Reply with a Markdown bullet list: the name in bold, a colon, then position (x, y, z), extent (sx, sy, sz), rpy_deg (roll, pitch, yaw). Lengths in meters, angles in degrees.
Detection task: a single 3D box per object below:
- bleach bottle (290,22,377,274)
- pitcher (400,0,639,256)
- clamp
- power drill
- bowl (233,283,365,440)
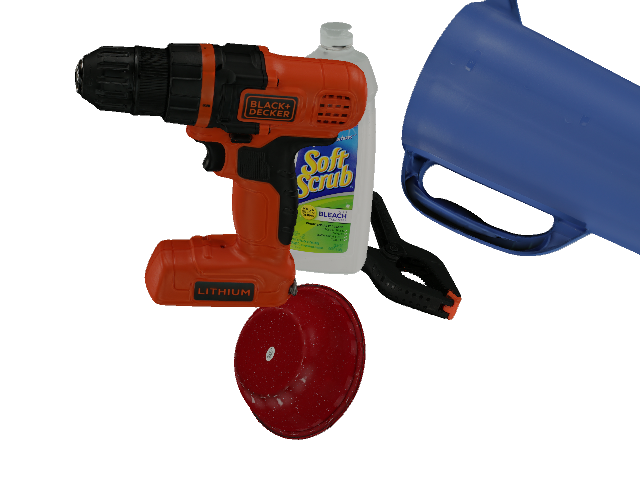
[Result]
- **bleach bottle**: position (0.004, -0.092, 1.064), extent (0.102, 0.251, 0.068), rpy_deg (6, 27, 9)
- **pitcher**: position (0.189, -0.068, 0.828), extent (0.243, 0.149, 0.144), rpy_deg (29, 46, 17)
- **clamp**: position (0.070, 0.023, 1.236), extent (0.164, 0.036, 0.210), rpy_deg (-20, 50, -38)
- **power drill**: position (-0.072, -0.042, 0.710), extent (0.184, 0.188, 0.057), rpy_deg (3, 37, -13)
- **bowl**: position (-0.035, 0.117, 1.075), extent (0.162, 0.162, 0.055), rpy_deg (0, -14, 39)
